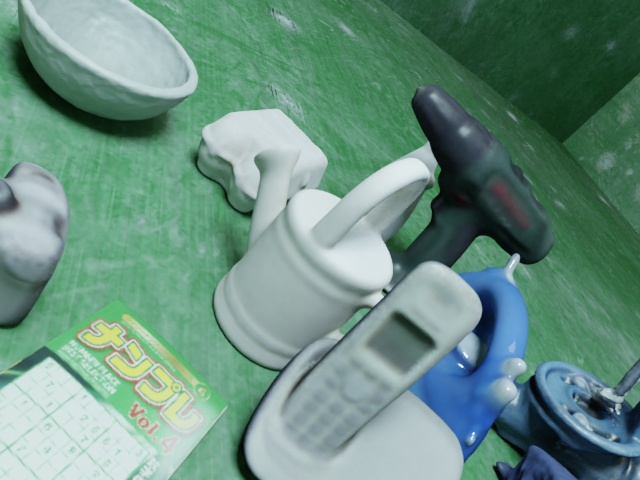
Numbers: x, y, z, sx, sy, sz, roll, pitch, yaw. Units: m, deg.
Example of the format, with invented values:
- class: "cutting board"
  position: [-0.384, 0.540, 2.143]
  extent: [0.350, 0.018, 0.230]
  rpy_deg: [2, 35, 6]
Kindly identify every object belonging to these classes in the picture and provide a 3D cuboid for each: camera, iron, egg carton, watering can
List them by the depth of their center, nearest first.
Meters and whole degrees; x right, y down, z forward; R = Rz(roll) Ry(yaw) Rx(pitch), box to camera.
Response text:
- class: "camera"
  position: [-0.216, -0.042, 0.323]
  extent: [0.144, 0.100, 0.136]
  rpy_deg: [23, 34, -33]
- class: "watering can"
  position: [0.003, 0.002, 0.444]
  extent: [0.173, 0.193, 0.101]
  rpy_deg: [41, 28, -3]
- class: "iron"
  position: [0.140, 0.110, 0.528]
  extent: [0.119, 0.141, 0.258]
  rpy_deg: [38, 28, -8]
- class: "egg carton"
  position: [-0.059, -0.086, 0.619]
  extent: [0.107, 0.069, 0.151]
  rpy_deg: [47, 28, 7]

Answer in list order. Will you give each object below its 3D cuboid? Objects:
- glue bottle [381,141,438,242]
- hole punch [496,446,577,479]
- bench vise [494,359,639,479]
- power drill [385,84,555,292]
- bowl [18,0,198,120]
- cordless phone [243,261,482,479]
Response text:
- class: "glue bottle"
  position: [0.106, -0.074, 0.703]
  extent: [0.037, 0.173, 0.078]
  rpy_deg: [12, 41, -44]
- class: "hole punch"
  position: [0.220, 0.239, 0.507]
  extent: [0.108, 0.091, 0.101]
  rpy_deg: [45, 28, 4]
- class: "bench vise"
  position: [0.309, 0.176, 0.570]
  extent: [0.208, 0.219, 0.121]
  rpy_deg: [37, 29, -11]
- class: "power drill"
  position: [0.134, -0.028, 0.638]
  extent: [0.230, 0.208, 0.075]
  rpy_deg: [35, 29, -14]
- class: "bowl"
  position: [-0.204, -0.166, 0.536]
  extent: [0.168, 0.074, 0.167]
  rpy_deg: [32, 30, -21]
- class: "cordless phone"
  position: [0.053, 0.110, 0.369]
  extent: [0.148, 0.184, 0.094]
  rpy_deg: [38, 28, -9]
